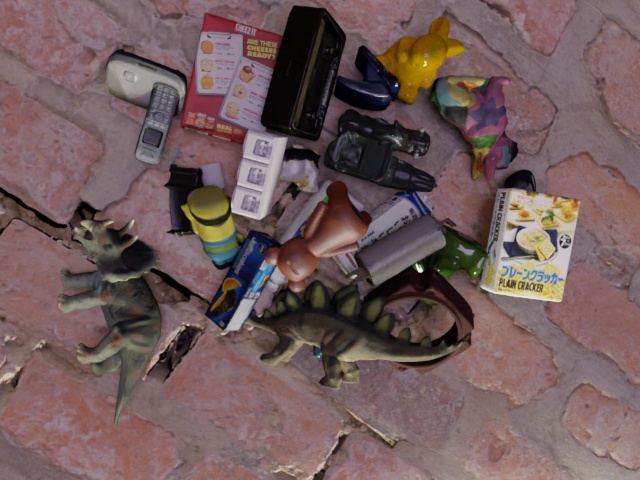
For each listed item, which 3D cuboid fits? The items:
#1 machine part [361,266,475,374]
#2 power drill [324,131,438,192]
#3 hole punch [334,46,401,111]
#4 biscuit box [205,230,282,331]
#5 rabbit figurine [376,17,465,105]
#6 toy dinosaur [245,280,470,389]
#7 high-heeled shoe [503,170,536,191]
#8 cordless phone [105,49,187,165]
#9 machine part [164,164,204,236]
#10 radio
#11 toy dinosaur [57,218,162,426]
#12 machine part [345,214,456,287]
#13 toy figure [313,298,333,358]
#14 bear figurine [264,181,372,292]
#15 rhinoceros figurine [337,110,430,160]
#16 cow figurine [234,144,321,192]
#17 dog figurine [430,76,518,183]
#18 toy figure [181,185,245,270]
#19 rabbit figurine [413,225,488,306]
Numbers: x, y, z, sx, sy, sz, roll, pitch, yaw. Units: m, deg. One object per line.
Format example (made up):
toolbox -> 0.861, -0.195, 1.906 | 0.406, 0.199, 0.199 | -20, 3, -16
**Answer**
machine part -> 0.199, 0.169, 1.115 | 0.201, 0.087, 0.201 | -39, 106, 25
power drill -> 0.112, -0.146, 1.027 | 0.232, 0.207, 0.086 | 19, 100, 13
hole punch -> 0.091, -0.300, 1.059 | 0.116, 0.142, 0.092 | 43, 86, 1
biscuit box -> -0.148, 0.081, 1.065 | 0.063, 0.059, 0.202 | 34, 99, 25
rabbit figurine -> 0.204, -0.352, 1.051 | 0.162, 0.173, 0.121 | -34, 98, -1
toy dinosaur -> 0.042, 0.185, 1.053 | 0.472, 0.105, 0.198 | 12, 95, 15
high-heeled shoe -> 0.460, -0.031, 1.207 | 0.145, 0.086, 0.248 | -44, 122, -32
cordless phone -> -0.338, -0.244, 1.005 | 0.146, 0.089, 0.184 | 18, 97, -13
machine part -> -0.265, -0.075, 1.050 | 0.084, 0.039, 0.138 | 10, 102, 15
radio -> -0.027, -0.309, 1.026 | 0.073, 0.131, 0.229 | 18, 94, 25
toy dinosaur -> -0.375, 0.143, 1.030 | 0.192, 0.131, 0.404 | -17, 106, -8
machine part -> 0.158, 0.019, 1.059 | 0.243, 0.079, 0.079 | -30, 102, -7
toy figure -> 0.026, 0.183, 1.141 | 0.064, 0.057, 0.154 | 26, 94, 21
bear figurine -> -0.003, -0.002, 1.032 | 0.196, 0.132, 0.120 | -38, 106, 18
rhinoceros figurine -> 0.128, -0.216, 1.084 | 0.190, 0.112, 0.073 | 15, 91, -5
cow figurine -> -0.084, -0.147, 1.070 | 0.167, 0.068, 0.098 | 6, 96, -12
dog figurine -> 0.323, -0.230, 1.125 | 0.192, 0.108, 0.219 | -3, 100, -12
toy figure -> -0.196, -0.023, 1.032 | 0.082, 0.089, 0.179 | -35, 130, -33
rabbit figurine -> 0.250, 0.061, 1.142 | 0.159, 0.121, 0.170 | 25, 106, -9
